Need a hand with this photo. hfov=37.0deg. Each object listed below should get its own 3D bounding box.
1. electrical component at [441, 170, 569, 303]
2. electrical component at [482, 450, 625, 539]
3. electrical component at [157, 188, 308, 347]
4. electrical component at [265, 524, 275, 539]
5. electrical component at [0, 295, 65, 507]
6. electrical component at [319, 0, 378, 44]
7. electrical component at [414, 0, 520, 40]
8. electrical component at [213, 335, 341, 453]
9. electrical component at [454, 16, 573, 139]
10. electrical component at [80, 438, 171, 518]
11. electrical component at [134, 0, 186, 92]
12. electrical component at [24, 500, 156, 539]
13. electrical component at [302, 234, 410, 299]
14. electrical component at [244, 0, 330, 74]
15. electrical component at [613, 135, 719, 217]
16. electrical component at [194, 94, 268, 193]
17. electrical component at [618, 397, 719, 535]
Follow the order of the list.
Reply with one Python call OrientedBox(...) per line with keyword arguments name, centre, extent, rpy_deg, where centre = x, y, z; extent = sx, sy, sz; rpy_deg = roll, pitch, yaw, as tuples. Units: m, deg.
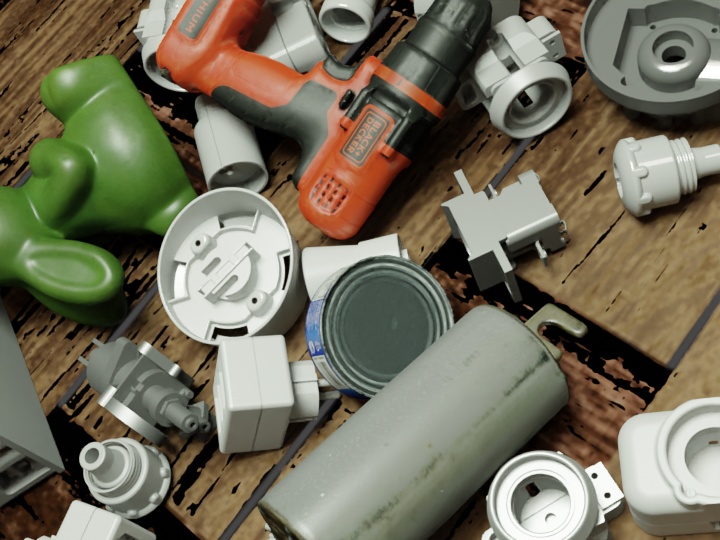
OrientedBox(name="electrical component", centre=(0.091, -0.027, 0.669), extent=(0.064, 0.042, 0.081), rpy_deg=(-25, 58, 2))
OrientedBox(name="electrical component", centre=(0.100, 0.129, 0.573), extent=(0.078, 0.057, 0.058), rpy_deg=(-32, 57, 2))
OrientedBox(name="electrical component", centre=(-0.082, 0.003, 0.701), extent=(0.099, 0.064, 0.099), rpy_deg=(-4, 72, 14))
OrientedBox(name="electrical component", centre=(-0.035, 0.155, 0.618), extent=(0.043, 0.043, 0.062), rpy_deg=(13, 70, 26))
OrientedBox(name="electrical component", centre=(-0.279, 0.060, 0.722), extent=(0.060, 0.105, 0.186), rpy_deg=(-33, 57, 1))
OrientedBox(name="electrical component", centre=(-0.006, -0.198, 0.798), extent=(0.040, 0.040, 0.046), rpy_deg=(4, 59, 22))
OrientedBox(name="electrical component", centre=(0.075, -0.187, 0.738), extent=(0.051, 0.080, 0.080), rpy_deg=(7, 66, 28))
OrientedBox(name="electrical component", centre=(-0.047, 0.075, 0.657), extent=(0.077, 0.065, 0.047), rpy_deg=(-3, 58, -14))
OrientedBox(name="electrical component", centre=(0.103, -0.124, 0.707), extent=(0.078, 0.058, 0.057), rpy_deg=(-30, 54, 3))
OrientedBox(name="electrical component", centre=(-0.150, 0.124, 0.666), extent=(0.048, 0.062, 0.048), rpy_deg=(-9, 61, 16))
OrientedBox(name="electrical component", centre=(-0.135, -0.174, 0.822), extent=(0.078, 0.058, 0.057), rpy_deg=(-5, 59, 18))
OrientedBox(name="electrical component", centre=(-0.181, 0.184, 0.654), extent=(0.076, 0.047, 0.083), rpy_deg=(11, 67, 27))
OrientedBox(name="electrical component", centre=(0.000, 0.000, 0.690), extent=(0.065, 0.044, 0.044), rpy_deg=(-13, 59, 8))
OrientedBox(name="electrical component", centre=(-0.060, -0.171, 0.794), extent=(0.059, 0.053, 0.095), rpy_deg=(-24, 58, 7))
OrientedBox(name="electrical component", centre=(0.187, -0.061, 0.651), extent=(0.062, 0.048, 0.048), rpy_deg=(-12, 60, 7))
OrientedBox(name="electrical component", centre=(-0.096, -0.094, 0.773), extent=(0.043, 0.043, 0.081), rpy_deg=(-24, 57, 7))
OrientedBox(name="electrical component", centre=(0.185, 0.101, 0.555), extent=(0.095, 0.059, 0.053), rpy_deg=(-8, 61, 16))
